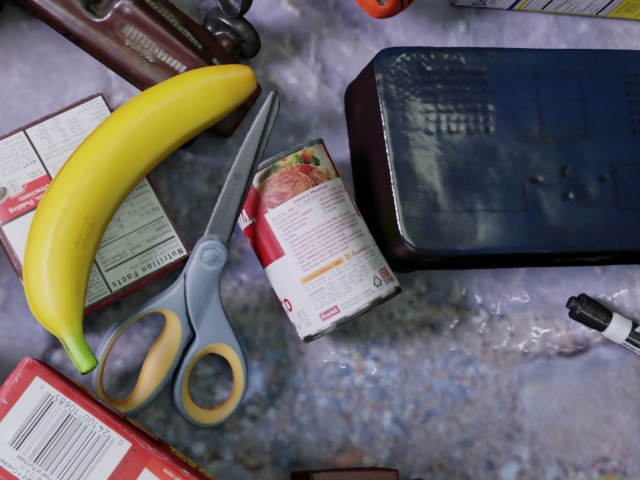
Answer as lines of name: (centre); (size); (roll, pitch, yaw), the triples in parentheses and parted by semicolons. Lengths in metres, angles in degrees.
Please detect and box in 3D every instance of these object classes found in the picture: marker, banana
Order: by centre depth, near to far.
banana: (-0.107, -0.027, 0.580); (0.069, 0.037, 0.197); (32, 72, -14)
marker: (0.212, 0.068, 0.691); (0.121, 0.020, 0.020); (29, 73, -7)

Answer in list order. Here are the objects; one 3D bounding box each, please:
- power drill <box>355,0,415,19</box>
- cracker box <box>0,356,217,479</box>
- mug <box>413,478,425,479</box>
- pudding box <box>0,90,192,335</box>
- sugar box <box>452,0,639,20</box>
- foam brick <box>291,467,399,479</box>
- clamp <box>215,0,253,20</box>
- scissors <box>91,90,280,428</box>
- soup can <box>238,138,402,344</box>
power drill: (0.050, -0.257, 0.672); (0.187, 0.057, 0.184); (-38, 81, 1)
cracker box: (-0.086, 0.134, 0.499); (0.164, 0.214, 0.072); (36, 74, -5)
mug: (0.084, 0.184, 0.601); (0.093, 0.082, 0.117); (-39, 91, -18)
pudding box: (-0.139, -0.016, 0.609); (0.090, 0.039, 0.113); (-28, 89, -19)
sugar box: (0.175, -0.202, 0.724); (0.176, 0.048, 0.093); (2, 78, -10)
foam brick: (0.015, 0.168, 0.603); (0.051, 0.053, 0.078); (-1, 80, -15)
clamp: (-0.084, -0.206, 0.639); (0.120, 0.039, 0.171); (28, 53, -22)
scissors: (-0.050, 0.024, 0.597); (0.096, 0.016, 0.202); (36, 96, -18)
soup can: (-0.004, 0.001, 0.624); (0.068, 0.069, 0.102); (-27, 87, -18)
